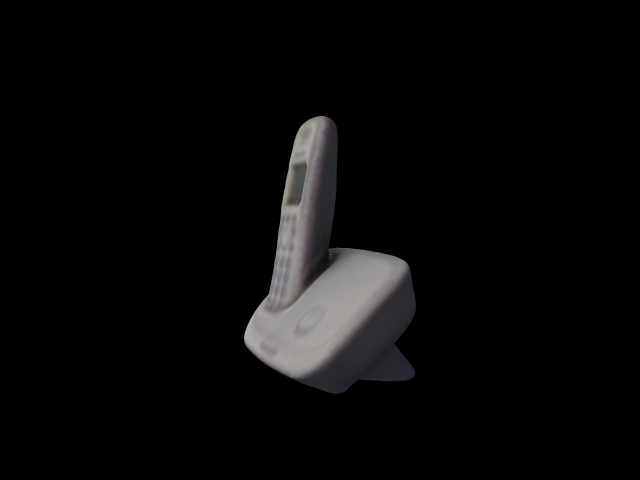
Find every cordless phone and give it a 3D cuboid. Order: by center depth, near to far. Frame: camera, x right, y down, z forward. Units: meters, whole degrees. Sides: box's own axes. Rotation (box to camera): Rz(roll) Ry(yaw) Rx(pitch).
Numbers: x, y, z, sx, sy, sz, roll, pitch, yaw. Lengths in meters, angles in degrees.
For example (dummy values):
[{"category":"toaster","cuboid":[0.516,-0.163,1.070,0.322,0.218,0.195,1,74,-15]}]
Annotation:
[{"category":"cordless phone","cuboid":[0.004,0.001,0.400,0.094,0.185,0.147,-2,4,-27]}]
